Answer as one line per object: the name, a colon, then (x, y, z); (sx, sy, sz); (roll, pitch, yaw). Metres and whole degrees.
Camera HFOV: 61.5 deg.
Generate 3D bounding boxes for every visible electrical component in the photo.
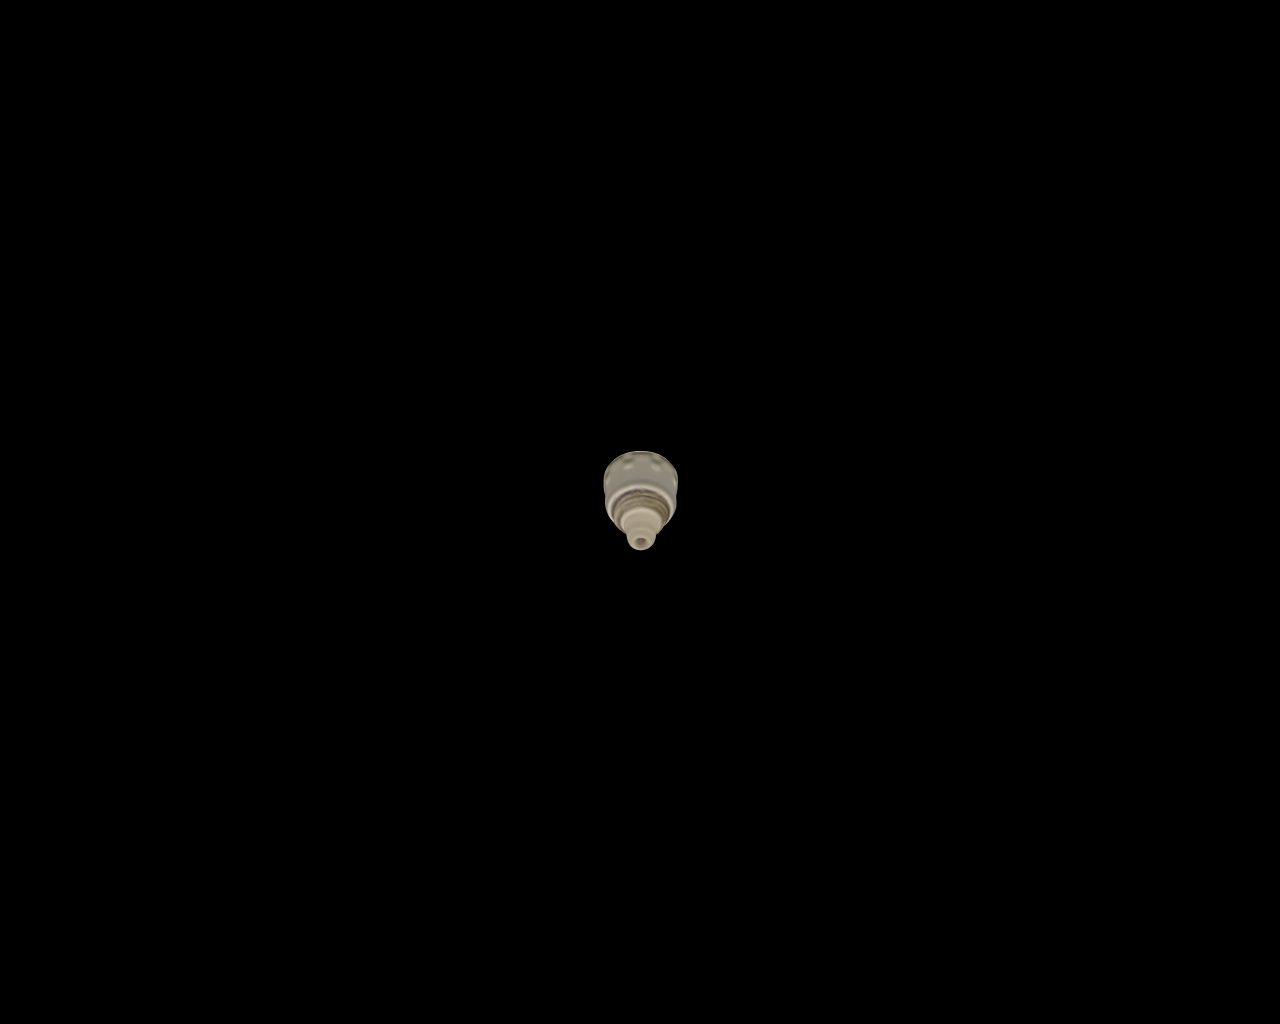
electrical component: (0.001, -0.003, 0.650); (0.048, 0.048, 0.062); (0, 44, 0)
